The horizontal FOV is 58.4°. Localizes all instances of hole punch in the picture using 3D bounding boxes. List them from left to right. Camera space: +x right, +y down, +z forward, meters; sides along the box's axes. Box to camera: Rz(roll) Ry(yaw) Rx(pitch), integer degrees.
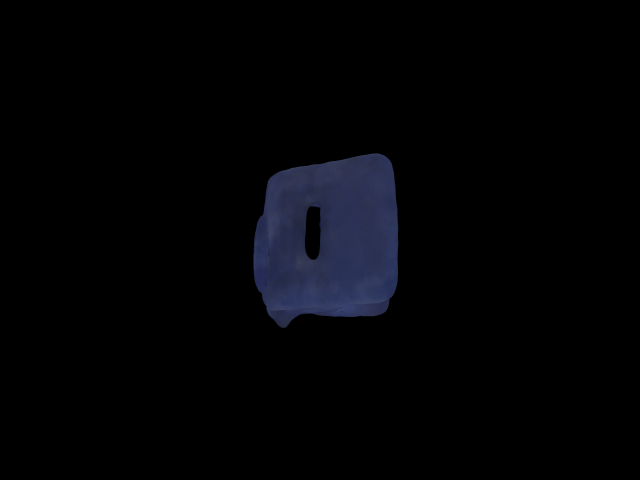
[{"bbox_3d":[0.004,0.001,0.400,0.101,0.091,0.108,0,73,0],"label":"hole punch"}]
